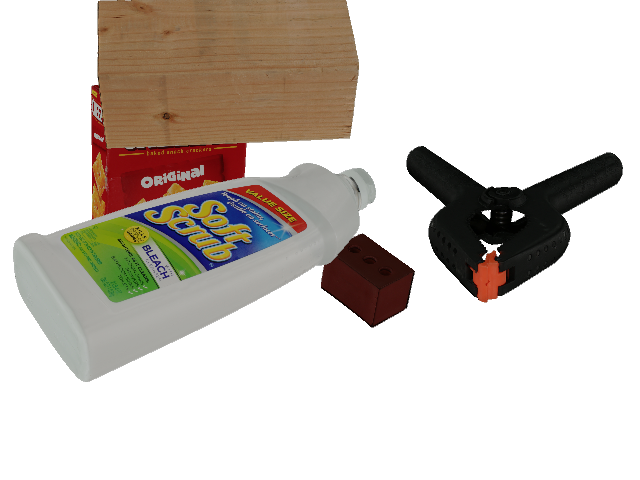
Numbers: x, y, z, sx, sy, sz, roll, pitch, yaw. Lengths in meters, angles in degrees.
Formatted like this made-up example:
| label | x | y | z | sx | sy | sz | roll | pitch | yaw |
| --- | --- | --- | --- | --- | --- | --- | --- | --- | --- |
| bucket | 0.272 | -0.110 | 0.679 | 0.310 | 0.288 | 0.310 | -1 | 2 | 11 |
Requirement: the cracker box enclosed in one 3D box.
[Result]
| label | x | y | z | sx | sy | sz | roll | pitch | yaw |
| --- | --- | --- | --- | --- | --- | --- | --- | --- | --- |
| cracker box | -0.169 | -0.065 | 1.195 | 0.163 | 0.214 | 0.072 | -7 | 26 | -27 |

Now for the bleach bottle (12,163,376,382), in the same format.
| label | x | y | z | sx | sy | sz | roll | pitch | yaw |
| --- | --- | --- | --- | --- | --- | --- | --- | --- | --- |
| bleach bottle | -0.072 | 0.000 | 0.728 | 0.250 | 0.103 | 0.068 | -25 | -31 | -29 |

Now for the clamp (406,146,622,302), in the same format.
| label | x | y | z | sx | sy | sz | roll | pitch | yaw |
| --- | --- | --- | --- | --- | --- | --- | --- | --- | --- |
| clamp | 0.120 | -0.021 | 0.760 | 0.165 | 0.036 | 0.209 | 6 | 28 | 20 |

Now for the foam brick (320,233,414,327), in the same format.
| label | x | y | z | sx | sy | sz | roll | pitch | yaw |
| --- | --- | --- | --- | --- | --- | --- | --- | --- | --- |
| foam brick | 0.047 | 0.039 | 1.066 | 0.052 | 0.051 | 0.078 | -26 | 47 | -36 |

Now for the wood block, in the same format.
| label | x | y | z | sx | sy | sz | roll | pitch | yaw |
| --- | --- | --- | --- | --- | --- | --- | --- | --- | --- |
| wood block | -0.078 | -0.141 | 0.892 | 0.206 | 0.090 | 0.091 | -3 | -37 | -7 |
